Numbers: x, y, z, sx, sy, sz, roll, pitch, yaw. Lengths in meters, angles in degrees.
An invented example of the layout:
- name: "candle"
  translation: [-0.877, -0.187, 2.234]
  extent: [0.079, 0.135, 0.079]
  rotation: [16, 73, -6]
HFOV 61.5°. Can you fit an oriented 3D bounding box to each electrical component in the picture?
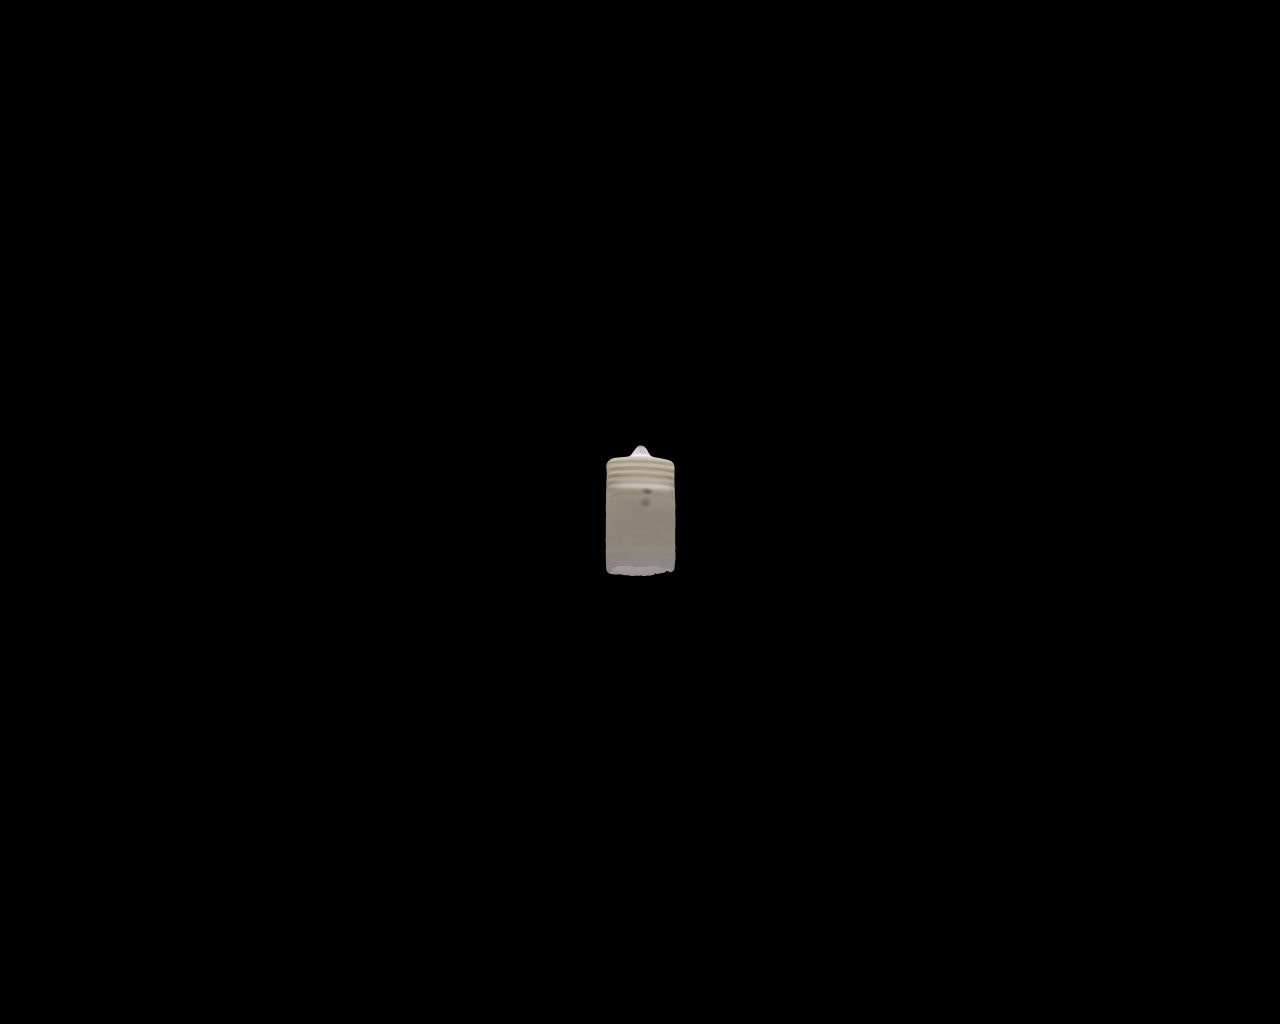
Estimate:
- name: "electrical component"
  translation: [0.001, -0.003, 0.650]
  extent: [0.043, 0.081, 0.043]
  rotation: [0, -11, 0]
